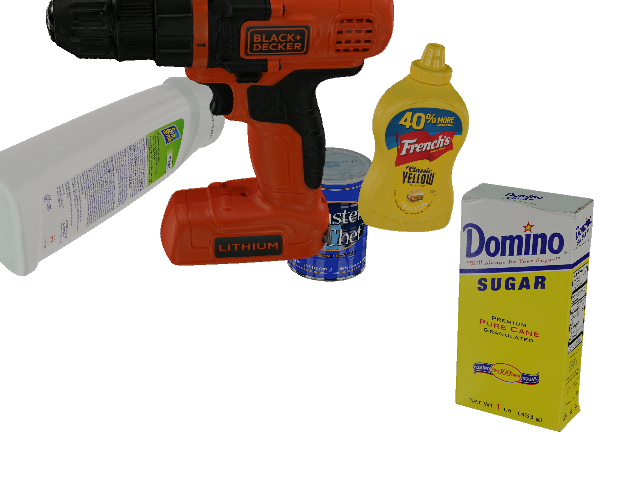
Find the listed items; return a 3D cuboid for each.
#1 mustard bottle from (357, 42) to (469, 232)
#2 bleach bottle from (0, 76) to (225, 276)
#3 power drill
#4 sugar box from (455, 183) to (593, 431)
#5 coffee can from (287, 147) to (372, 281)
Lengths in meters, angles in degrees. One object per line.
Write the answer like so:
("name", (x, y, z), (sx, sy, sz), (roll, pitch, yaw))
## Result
("mustard bottle", (0.098, -0.104, 1.072), (0.096, 0.192, 0.058), (3, 27, -12))
("bleach bottle", (-0.168, -0.071, 0.907), (0.068, 0.103, 0.250), (39, 51, 24))
("power drill", (-0.057, -0.069, 0.614), (0.184, 0.188, 0.057), (-2, 45, -8))
("sugar box", (0.153, 0.050, 0.817), (0.093, 0.176, 0.048), (10, 23, 32))
("coffee can", (0.011, -0.034, 1.347), (0.103, 0.140, 0.103), (2, 27, -1))
